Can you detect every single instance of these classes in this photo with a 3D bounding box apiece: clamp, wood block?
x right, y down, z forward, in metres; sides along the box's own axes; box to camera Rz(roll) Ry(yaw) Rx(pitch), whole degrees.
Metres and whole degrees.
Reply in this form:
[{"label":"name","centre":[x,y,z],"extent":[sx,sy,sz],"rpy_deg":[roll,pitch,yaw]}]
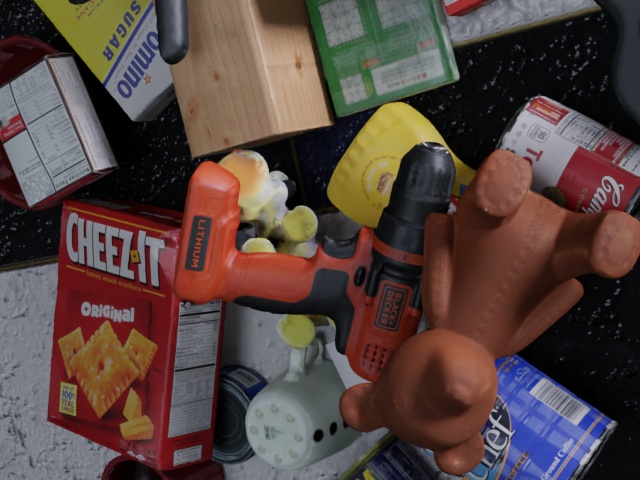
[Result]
[{"label":"clamp","centre":[-0.131,-0.230,0.802],"extent":[0.120,0.039,0.171],"rpy_deg":[23,105,20]},{"label":"clamp","centre":[0.240,-0.150,0.702],"extent":[0.165,0.036,0.210],"rpy_deg":[-18,93,33]},{"label":"wood block","centre":[-0.068,-0.179,0.853],"extent":[0.090,0.090,0.206],"rpy_deg":[-12,94,32]}]

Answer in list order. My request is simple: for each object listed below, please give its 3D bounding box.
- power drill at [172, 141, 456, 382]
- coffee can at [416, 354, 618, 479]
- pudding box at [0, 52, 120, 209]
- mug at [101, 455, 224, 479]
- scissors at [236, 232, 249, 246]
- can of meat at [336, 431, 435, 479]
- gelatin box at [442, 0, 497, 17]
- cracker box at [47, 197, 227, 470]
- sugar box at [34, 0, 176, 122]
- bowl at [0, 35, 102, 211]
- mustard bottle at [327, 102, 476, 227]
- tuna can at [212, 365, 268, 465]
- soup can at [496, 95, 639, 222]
[{"label":"power drill","centre":[-0.005,0.001,0.773],"extent":[0.188,0.057,0.184],"rpy_deg":[15,107,7]},{"label":"coffee can","centre":[0.132,0.136,0.791],"extent":[0.140,0.102,0.103],"rpy_deg":[35,116,20]},{"label":"pudding box","centre":[-0.236,-0.095,0.938],"extent":[0.090,0.039,0.113],"rpy_deg":[-23,91,31]},{"label":"mug","centre":[-0.143,0.242,0.994],"extent":[0.093,0.081,0.117],"rpy_deg":[10,105,30]},{"label":"scissors","centre":[-0.129,0.058,0.985],"extent":[0.096,0.016,0.202],"rpy_deg":[47,120,16]},{"label":"can of meat","centre":[0.052,0.221,0.887],"extent":[0.084,0.057,0.102],"rpy_deg":[47,121,11]},{"label":"gelatin box","centre":[0.114,-0.216,0.770],"extent":[0.073,0.030,0.089],"rpy_deg":[-20,90,34]},{"label":"cracker box","centre":[-0.166,0.079,0.953],"extent":[0.164,0.071,0.214],"rpy_deg":[13,101,39]},{"label":"sugar box","centre":[-0.178,-0.198,0.924],"extent":[0.093,0.048,0.176],"rpy_deg":[-42,82,18]},{"label":"bowl","centre":[-0.258,-0.111,1.004],"extent":[0.162,0.055,0.162],"rpy_deg":[7,104,30]},{"label":"mustard bottle","centre":[0.100,-0.012,0.805],"extent":[0.192,0.058,0.096],"rpy_deg":[42,115,17]},{"label":"tuna can","centre":[-0.080,0.159,0.966],"extent":[0.086,0.033,0.086],"rpy_deg":[7,104,30]},{"label":"soup can","centre":[0.180,-0.050,0.742],"extent":[0.102,0.068,0.069],"rpy_deg":[32,115,22]}]
